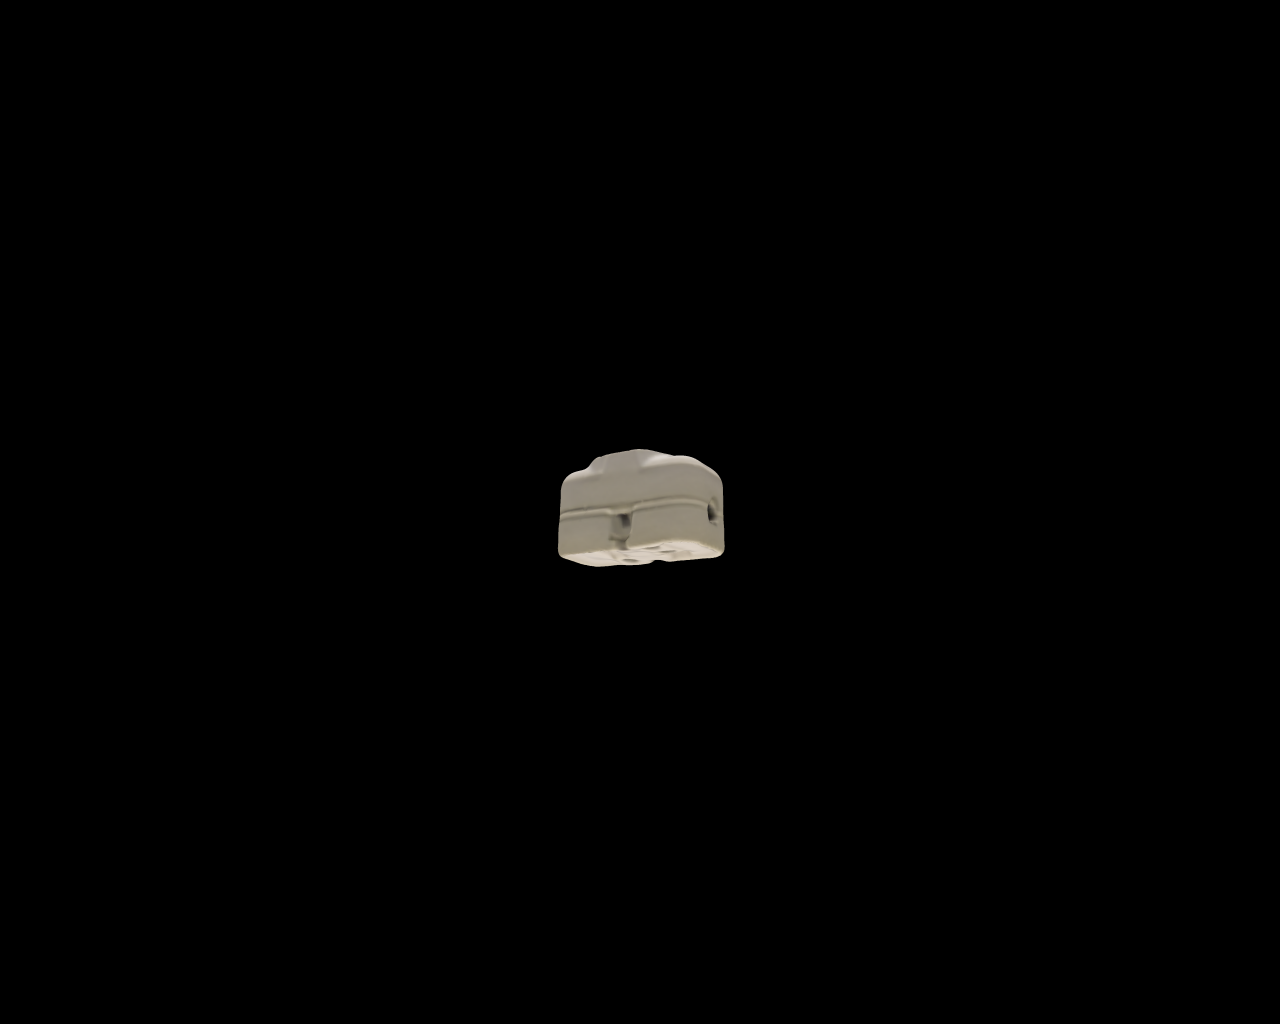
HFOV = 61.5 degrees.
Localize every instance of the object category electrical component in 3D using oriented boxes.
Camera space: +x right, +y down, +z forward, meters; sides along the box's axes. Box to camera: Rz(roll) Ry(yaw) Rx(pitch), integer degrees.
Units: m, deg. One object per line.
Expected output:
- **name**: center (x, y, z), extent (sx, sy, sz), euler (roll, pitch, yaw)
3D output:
- **electrical component**: center (0.001, -0.003, 0.650), extent (0.095, 0.059, 0.053), euler (-7, -15, 26)
